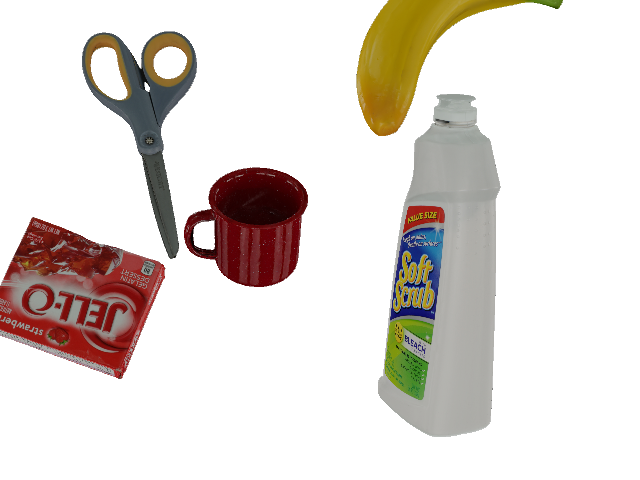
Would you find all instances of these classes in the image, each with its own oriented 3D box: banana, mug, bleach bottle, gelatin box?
[{"bbox_3d":[0.071,-0.129,0.632,0.070,0.037,0.197,33,52,23],"label":"banana"},{"bbox_3d":[-0.072,-0.008,1.016,0.117,0.081,0.093,-8,42,-15],"label":"mug"},{"bbox_3d":[0.092,0.015,0.806,0.068,0.251,0.103,-6,18,-23],"label":"bleach bottle"},{"bbox_3d":[-0.150,0.036,0.658,0.089,0.073,0.030,20,-18,-1],"label":"gelatin box"}]

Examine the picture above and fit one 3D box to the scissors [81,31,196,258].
[{"bbox_3d":[-0.113,-0.085,0.802,0.096,0.202,0.016,-25,-23,-16],"label":"scissors"}]
